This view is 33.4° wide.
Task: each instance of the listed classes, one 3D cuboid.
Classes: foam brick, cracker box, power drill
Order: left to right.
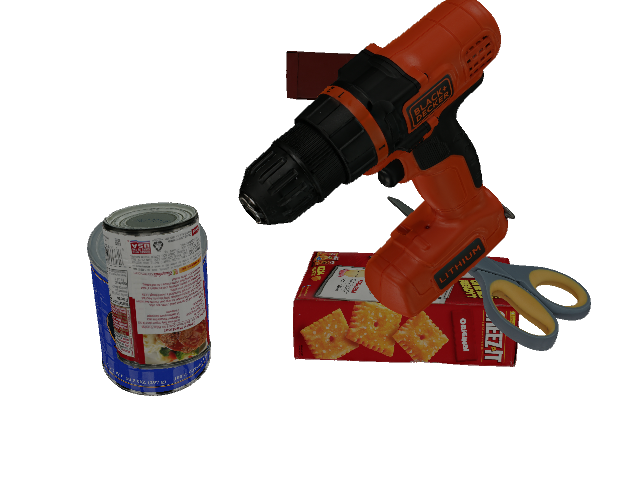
[{"bbox_3d":[0.005,-0.178,1.156,0.078,0.051,0.053,0,11,-14],"label":"foam brick"},{"bbox_3d":[0.046,-0.033,0.658,0.057,0.184,0.187,42,-16,36],"label":"power drill"},{"bbox_3d":[0.087,0.068,1.084,0.214,0.072,0.164,2,16,6],"label":"cracker box"}]

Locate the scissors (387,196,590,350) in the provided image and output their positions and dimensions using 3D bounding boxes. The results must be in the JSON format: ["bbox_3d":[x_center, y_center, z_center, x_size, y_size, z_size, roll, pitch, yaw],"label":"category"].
[{"bbox_3d":[0.142,0.015,0.872,0.096,0.016,0.202,-11,42,-23],"label":"scissors"}]

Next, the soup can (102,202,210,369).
[{"bbox_3d":[-0.116,0.031,0.754,0.068,0.102,0.068,-3,18,1],"label":"soup can"}]

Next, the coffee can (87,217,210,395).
[{"bbox_3d":[-0.151,0.055,0.961,0.103,0.140,0.103,2,40,-2],"label":"coffee can"}]
